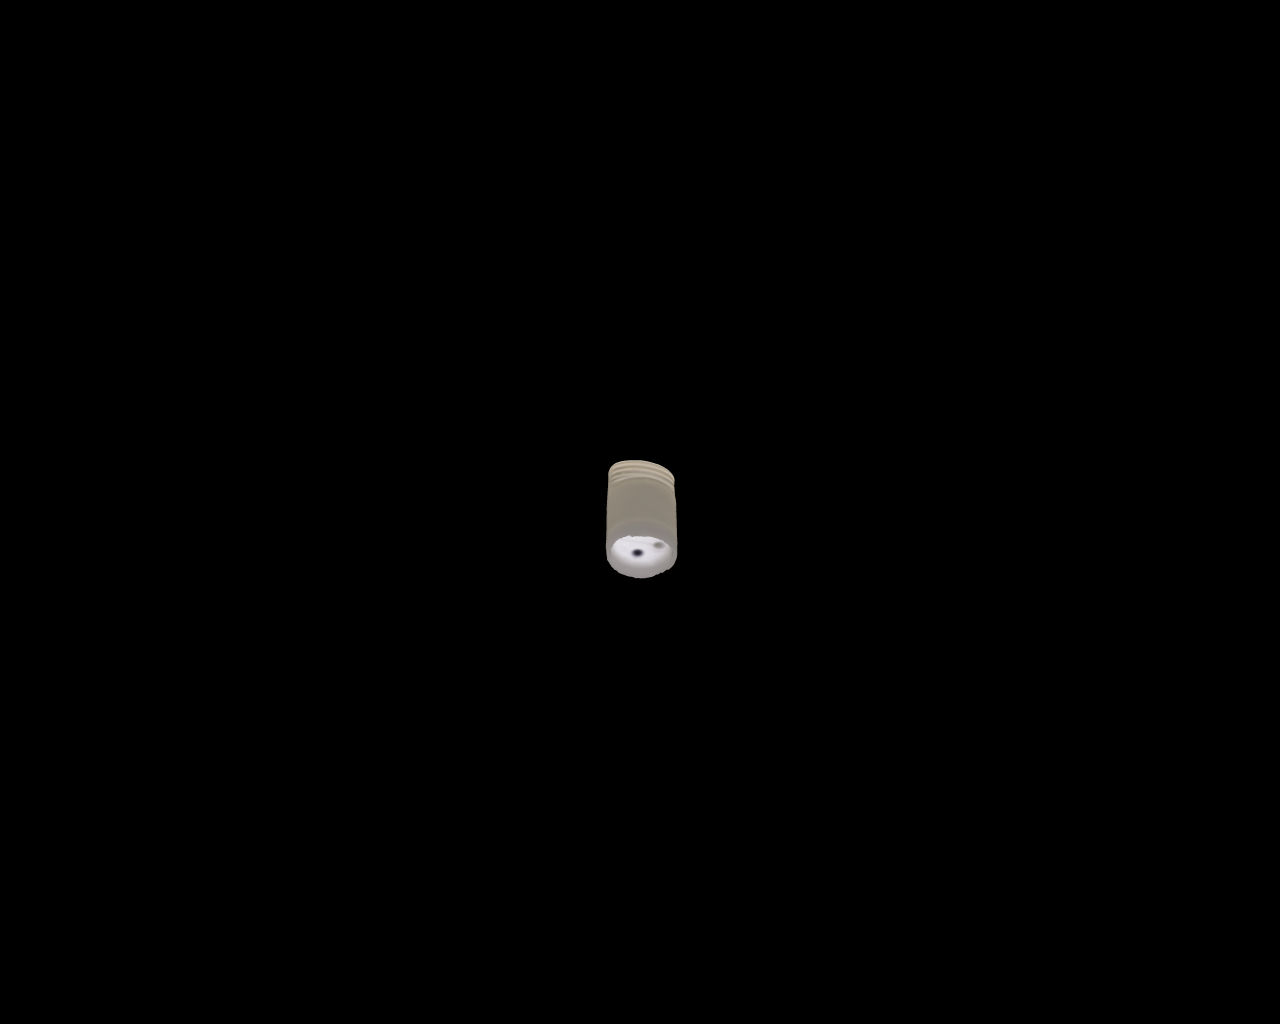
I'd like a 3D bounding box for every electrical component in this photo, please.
[{"bbox_3d":[0.001,-0.003,0.650,0.043,0.081,0.043,0,-42,0],"label":"electrical component"}]
